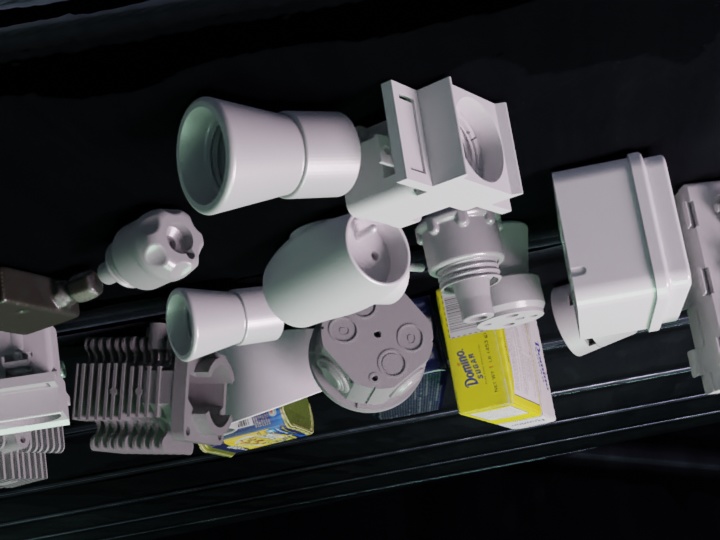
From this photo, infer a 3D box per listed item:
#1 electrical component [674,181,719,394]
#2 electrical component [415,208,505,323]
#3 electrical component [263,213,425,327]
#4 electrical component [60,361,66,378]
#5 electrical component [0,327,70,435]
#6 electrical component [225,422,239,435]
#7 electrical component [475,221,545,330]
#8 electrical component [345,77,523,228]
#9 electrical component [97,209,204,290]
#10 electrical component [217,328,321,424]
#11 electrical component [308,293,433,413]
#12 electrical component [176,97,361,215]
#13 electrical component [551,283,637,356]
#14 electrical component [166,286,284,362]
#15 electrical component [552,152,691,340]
[{"bbox_3d":[0.222,0.008,0.627,0.063,0.121,0.078,-6,164,-5],"label":"electrical component"},{"bbox_3d":[0.058,-0.003,0.587,0.048,0.062,0.048,-10,164,-3],"label":"electrical component"},{"bbox_3d":[0.000,0.000,0.592,0.079,0.044,0.077,3,160,-40],"label":"electrical component"},{"bbox_3d":[-0.228,0.072,0.716,0.061,0.035,0.035,-12,165,-5],"label":"electrical component"},{"bbox_3d":[-0.239,0.067,0.633,0.121,0.063,0.078,-8,164,-11],"label":"electrical component"},{"bbox_3d":[-0.126,0.102,0.845,0.078,0.057,0.058,-9,164,-6],"label":"electrical component"},{"bbox_3d":[0.084,0.004,0.641,0.045,0.055,0.045,-10,165,-3],"label":"electrical component"},{"bbox_3d":[0.027,-0.046,0.453,0.064,0.042,0.081,-19,162,34],"label":"electrical component"},{"bbox_3d":[-0.105,-0.006,0.518,0.061,0.035,0.035,-21,162,40],"label":"electrical component"},{"bbox_3d":[-0.061,0.081,0.800,0.099,0.064,0.099,-10,165,-3],"label":"electrical component"},{"bbox_3d":[0.008,0.051,0.715,0.080,0.080,0.051,-7,159,-12],"label":"electrical component"},{"bbox_3d":[-0.033,-0.045,0.420,0.065,0.044,0.044,-5,164,-36],"label":"electrical component"},{"bbox_3d":[0.177,0.031,0.807,0.047,0.055,0.055,-23,161,26],"label":"electrical component"},{"bbox_3d":[-0.079,0.029,0.653,0.065,0.044,0.044,-7,165,-32],"label":"electrical component"},{"bbox_3d":[0.142,-0.010,0.591,0.057,0.078,0.113,-11,165,10],"label":"electrical component"}]
